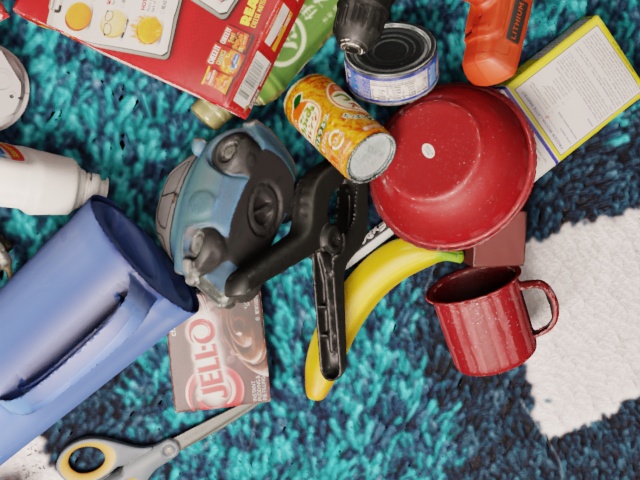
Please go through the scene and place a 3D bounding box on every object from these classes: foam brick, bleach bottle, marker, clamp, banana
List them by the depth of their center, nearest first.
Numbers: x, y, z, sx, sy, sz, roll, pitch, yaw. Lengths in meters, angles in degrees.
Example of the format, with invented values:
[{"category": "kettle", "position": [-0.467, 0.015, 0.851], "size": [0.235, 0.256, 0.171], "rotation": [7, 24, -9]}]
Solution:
[{"category": "bleach bottle", "position": [-0.309, -0.063, 0.915], "size": [0.250, 0.103, 0.068], "rotation": [9, 103, -18]}, {"category": "clamp", "position": [-0.006, 0.001, 0.948], "size": [0.164, 0.036, 0.210], "rotation": [37, 61, -45]}, {"category": "banana", "position": [0.043, 0.061, 1.001], "size": [0.198, 0.070, 0.037], "rotation": [-46, 135, 6]}, {"category": "foam brick", "position": [0.155, -0.006, 1.004], "size": [0.051, 0.078, 0.053], "rotation": [-1, 97, -11]}, {"category": "marker", "position": [0.054, -0.003, 1.016], "size": [0.121, 0.020, 0.020], "rotation": [-36, 101, -4]}]

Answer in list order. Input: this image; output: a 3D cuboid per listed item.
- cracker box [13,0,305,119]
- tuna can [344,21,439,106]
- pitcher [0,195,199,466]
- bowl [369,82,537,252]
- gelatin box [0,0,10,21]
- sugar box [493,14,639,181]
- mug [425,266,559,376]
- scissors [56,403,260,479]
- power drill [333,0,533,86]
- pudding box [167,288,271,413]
[{"category": "cracker box", "position": [-0.123, -0.218, 0.896], "size": [0.214, 0.072, 0.164], "rotation": [26, 91, 14]}, {"category": "tuna can", "position": [0.064, -0.161, 0.963], "size": [0.086, 0.086, 0.034], "rotation": [-17, 136, -8]}, {"category": "pitcher", "position": [-0.231, 0.089, 0.905], "size": [0.243, 0.149, 0.145], "rotation": [-41, 69, 6]}, {"category": "bowl", "position": [0.108, -0.073, 0.954], "size": [0.162, 0.055, 0.162], "rotation": [-7, 75, 25]}, {"category": "gelatin box", "position": [-0.314, -0.208, 0.902], "size": [0.073, 0.030, 0.089], "rotation": [-31, 68, -5]}, {"category": "sugar box", "position": [0.214, -0.124, 1.017], "size": [0.176, 0.048, 0.093], "rotation": [-37, 101, 0]}, {"category": "mug", "position": [0.167, 0.073, 1.005], "size": [0.117, 0.093, 0.081], "rotation": [-16, 105, 16]}, {"category": "scissors", "position": [-0.161, 0.188, 1.003], "size": [0.201, 0.016, 0.096], "rotation": [-43, 102, -3]}, {"category": "power drill", "position": [0.097, -0.206, 0.901], "size": [0.187, 0.057, 0.184], "rotation": [29, 70, -36]}, {"category": "pudding box", "position": [-0.096, 0.099, 0.992], "size": [0.090, 0.039, 0.113], "rotation": [-6, 97, -8]}]
